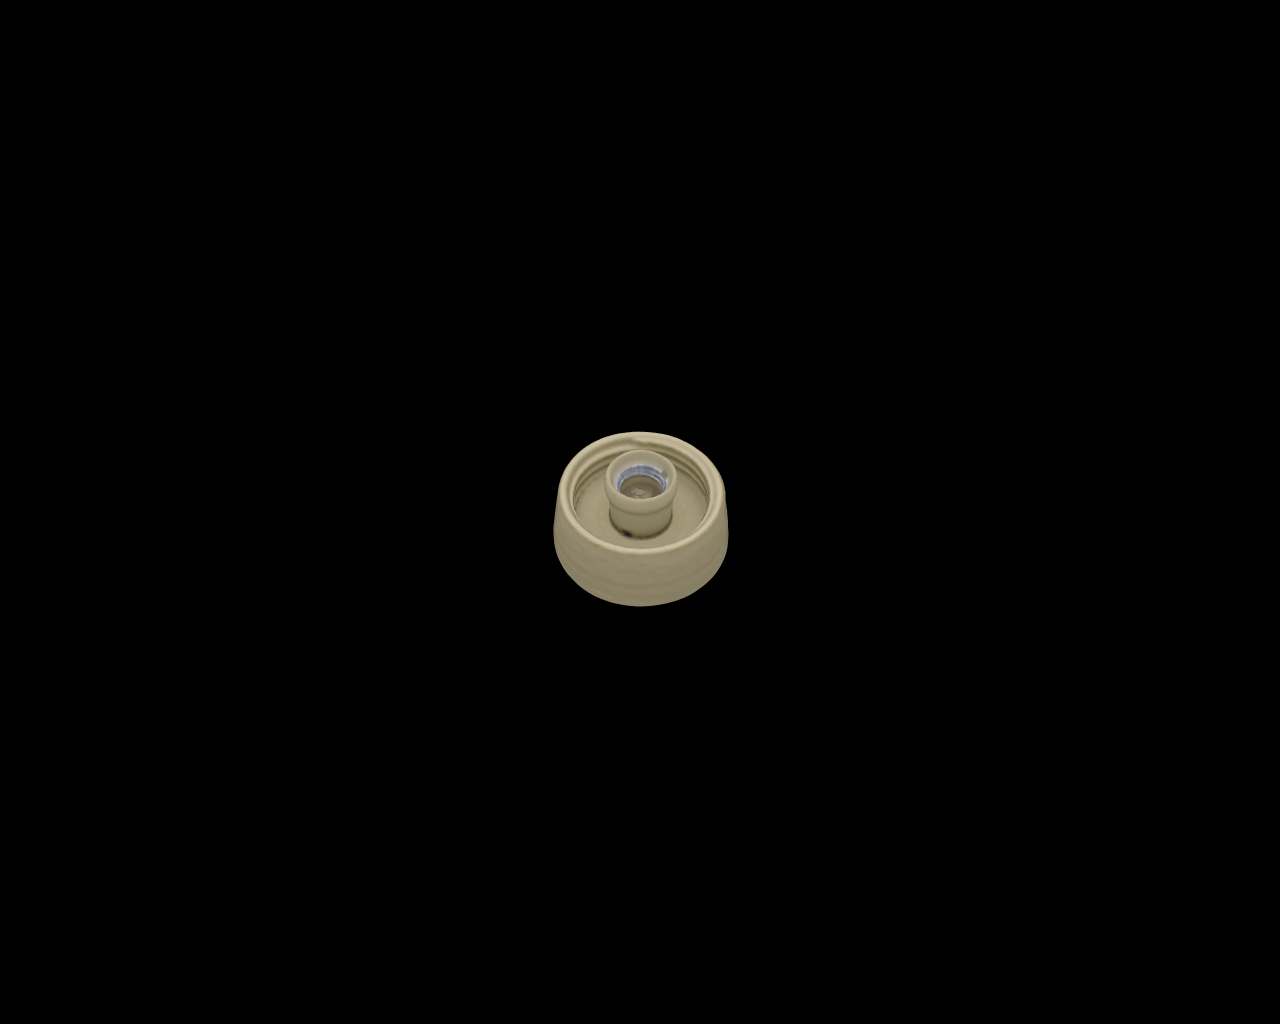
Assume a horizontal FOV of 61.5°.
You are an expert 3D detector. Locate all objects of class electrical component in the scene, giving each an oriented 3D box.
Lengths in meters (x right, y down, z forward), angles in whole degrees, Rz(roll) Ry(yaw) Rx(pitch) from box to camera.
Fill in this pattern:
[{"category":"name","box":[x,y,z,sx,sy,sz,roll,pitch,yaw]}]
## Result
[{"category":"electrical component","box":[0.001,-0.003,0.650,0.108,0.108,0.060,0,-40,0]}]
